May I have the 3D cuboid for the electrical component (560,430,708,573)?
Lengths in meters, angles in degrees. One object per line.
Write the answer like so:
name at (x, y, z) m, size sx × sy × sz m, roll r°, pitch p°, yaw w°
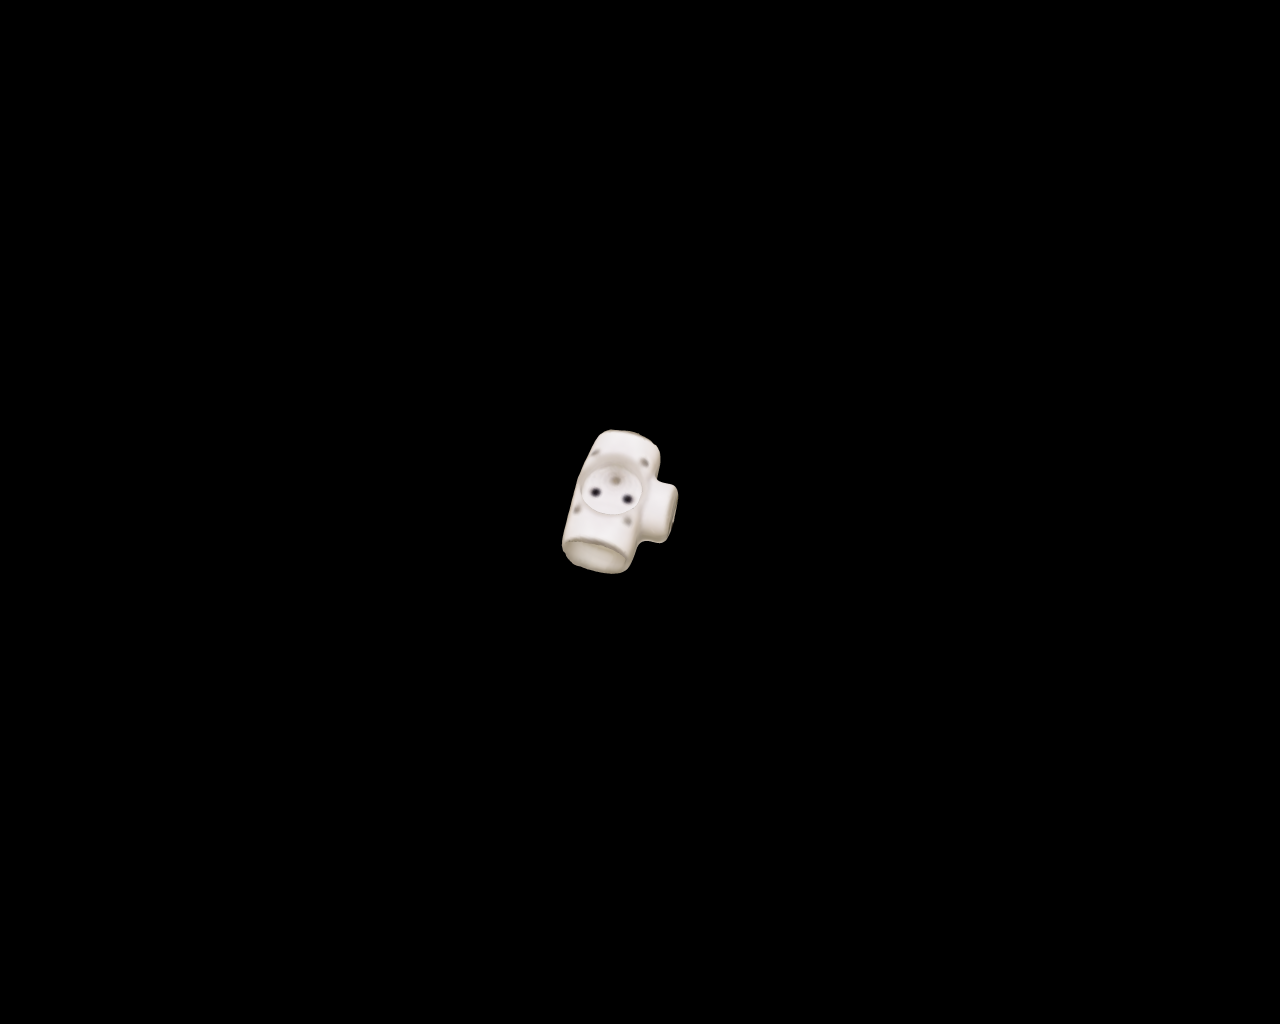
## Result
electrical component at (0.001, -0.003, 0.650) m, size 0.079 × 0.077 × 0.044 m, roll 13°, pitch -28°, yaw 7°
